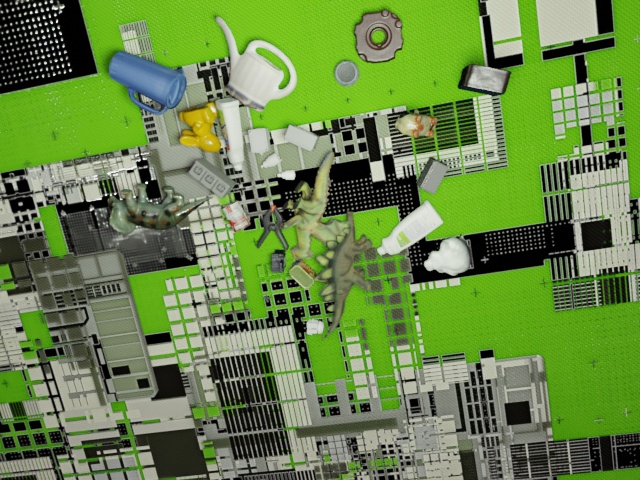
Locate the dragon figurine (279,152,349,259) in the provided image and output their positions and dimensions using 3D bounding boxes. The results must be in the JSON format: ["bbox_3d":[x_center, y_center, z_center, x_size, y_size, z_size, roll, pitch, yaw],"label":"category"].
[{"bbox_3d":[0.006,-0.093,1.856,0.241,0.124,0.406,33,106,-20],"label":"dragon figurine"}]

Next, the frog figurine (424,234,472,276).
[{"bbox_3d":[0.449,0.063,1.821,0.159,0.125,0.134,-17,121,-2],"label":"frog figurine"}]

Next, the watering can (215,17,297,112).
[{"bbox_3d":[-0.248,-0.585,1.756,0.348,0.105,0.222,34,105,1],"label":"watering can"}]
